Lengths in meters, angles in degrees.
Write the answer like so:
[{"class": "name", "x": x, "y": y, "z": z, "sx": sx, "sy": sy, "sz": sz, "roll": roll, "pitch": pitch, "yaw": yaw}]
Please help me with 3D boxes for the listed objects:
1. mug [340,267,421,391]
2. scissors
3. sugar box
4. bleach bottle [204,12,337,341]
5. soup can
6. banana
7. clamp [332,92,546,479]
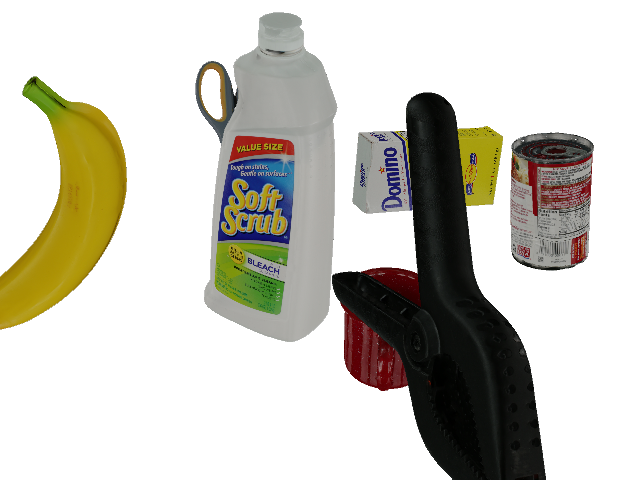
[{"class": "mug", "x": 0.063, "y": 0.091, "z": 0.991, "sx": 0.093, "sy": 0.081, "sz": 0.117, "roll": 2, "pitch": 34, "yaw": 3}, {"class": "scissors", "x": -0.082, "y": -0.101, "z": 1.166, "sx": 0.096, "sy": 0.202, "sz": 0.016, "roll": -15, "pitch": -3, "yaw": -17}, {"class": "sugar box", "x": 0.130, "y": -0.086, "z": 1.290, "sx": 0.176, "sy": 0.093, "sz": 0.048, "roll": -7, "pitch": 26, "yaw": -22}, {"class": "bleach bottle", "x": -0.038, "y": -0.047, "z": 0.787, "sx": 0.103, "sy": 0.251, "sz": 0.068, "roll": 22, "pitch": 40, "yaw": 26}, {"class": "soup can", "x": 0.198, "y": -0.033, "z": 0.916, "sx": 0.068, "sy": 0.102, "sz": 0.068, "roll": -4, "pitch": 24, "yaw": 1}, {"class": "banana", "x": -0.156, "y": -0.011, "z": 0.629, "sx": 0.069, "sy": 0.198, "sz": 0.037, "roll": 19, "pitch": 37, "yaw": -10}, {"class": "clamp", "x": 0.065, "y": 0.040, "z": 0.543, "sx": 0.036, "sy": 0.165, "sz": 0.210, "roll": -5, "pitch": 46, "yaw": -22}]
